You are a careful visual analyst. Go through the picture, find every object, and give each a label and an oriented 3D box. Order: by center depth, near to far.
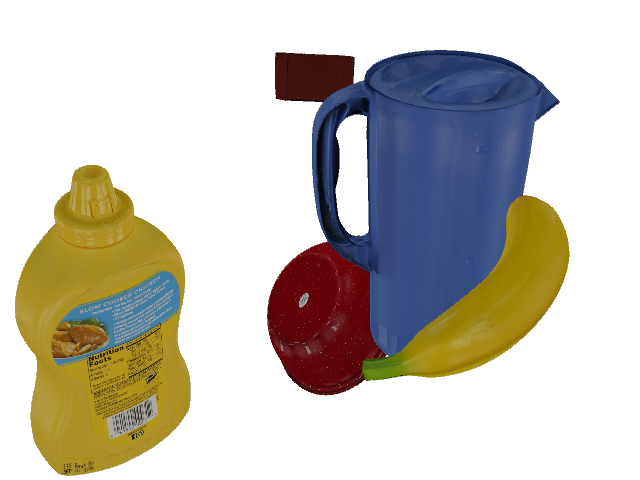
[{"bbox_3d":[0.100,0.022,0.598,0.070,0.037,0.197,15,35,31],"label":"banana"},{"bbox_3d":[-0.121,0.042,0.599,0.096,0.192,0.058,-23,45,-30],"label":"mustard bottle"},{"bbox_3d":[0.087,-0.021,0.852,0.149,0.243,0.144,20,33,30],"label":"pitcher"},{"bbox_3d":[0.001,0.063,1.017,0.162,0.162,0.055,0,-19,45],"label":"bowl"},{"bbox_3d":[-0.007,-0.178,1.165,0.078,0.051,0.053,0,11,-16],"label":"foam brick"}]
